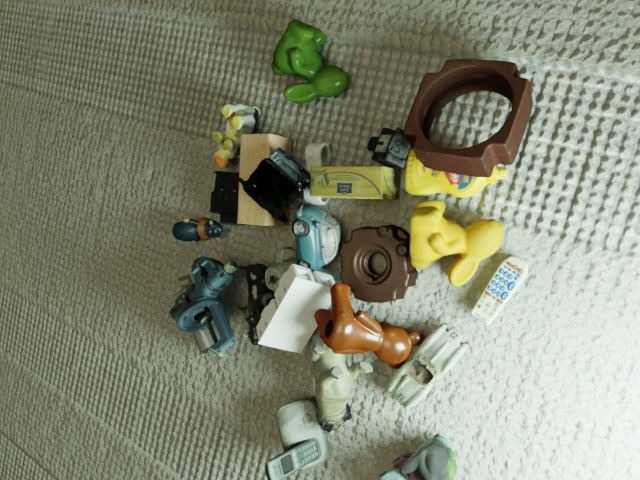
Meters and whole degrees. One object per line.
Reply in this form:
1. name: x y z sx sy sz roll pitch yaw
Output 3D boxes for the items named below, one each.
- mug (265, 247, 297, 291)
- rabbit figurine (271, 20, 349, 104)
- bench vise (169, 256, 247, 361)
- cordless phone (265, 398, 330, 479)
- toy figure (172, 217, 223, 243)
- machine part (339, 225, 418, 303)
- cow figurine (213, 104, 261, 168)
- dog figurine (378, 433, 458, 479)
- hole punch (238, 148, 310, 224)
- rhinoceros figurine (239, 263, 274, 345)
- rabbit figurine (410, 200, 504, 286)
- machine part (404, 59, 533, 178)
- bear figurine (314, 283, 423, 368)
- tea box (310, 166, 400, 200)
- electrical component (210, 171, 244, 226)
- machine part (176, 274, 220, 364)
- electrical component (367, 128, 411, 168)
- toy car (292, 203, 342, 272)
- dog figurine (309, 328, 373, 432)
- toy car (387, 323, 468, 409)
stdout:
1. mug: -0.075 0.071 1.225 0.081 0.107 0.109 0 93 29
2. rabbit figurine: -0.021 -0.371 1.178 0.170 0.121 0.159 43 105 7
3. bench vise: -0.252 0.165 1.268 0.224 0.128 0.241 -35 59 10
4. cordless phone: -0.069 0.441 1.187 0.089 0.184 0.146 -19 82 34
5. toy figure: -0.312 -0.028 1.392 0.155 0.064 0.058 -3 52 26
6. machine part: 0.121 0.050 1.138 0.180 0.056 0.179 2 93 32
7. cow figurine: -0.205 -0.254 1.312 0.068 0.098 0.167 43 131 16
8. dog figurine: 0.233 0.520 1.057 0.191 0.108 0.219 -42 76 22
9. hole punch: -0.091 -0.124 1.167 0.142 0.092 0.116 40 127 -7
10. rhinoceros figurine: -0.137 0.150 1.262 0.073 0.112 0.190 -4 84 28
11. rabbit figurine: 0.260 0.004 1.024 0.173 0.122 0.162 -1 94 12
12. machine part: 0.272 -0.223 0.989 0.202 0.087 0.201 14 77 34
13. bear figurine: 0.102 0.184 1.113 0.132 0.196 0.120 -104 34 -49
14. tea box: 0.074 -0.121 1.137 0.170 0.098 0.068 5 94 29
15. electrical component: -0.211 -0.103 1.330 0.115 0.058 0.134 5 94 33
16. machine part: -0.303 0.200 1.382 0.079 0.079 0.243 -34 74 27
17. electrical component: 0.142 -0.191 1.113 0.074 0.048 0.119 -70 19 0
18. toy car: -0.002 -0.004 1.185 0.103 0.109 0.161 -5 102 11
19. dog figurine: 0.016 0.306 1.192 0.172 0.121 0.190 -112 34 -49
20. toy car: 0.216 0.255 1.084 0.074 0.056 0.201 44 112 22
